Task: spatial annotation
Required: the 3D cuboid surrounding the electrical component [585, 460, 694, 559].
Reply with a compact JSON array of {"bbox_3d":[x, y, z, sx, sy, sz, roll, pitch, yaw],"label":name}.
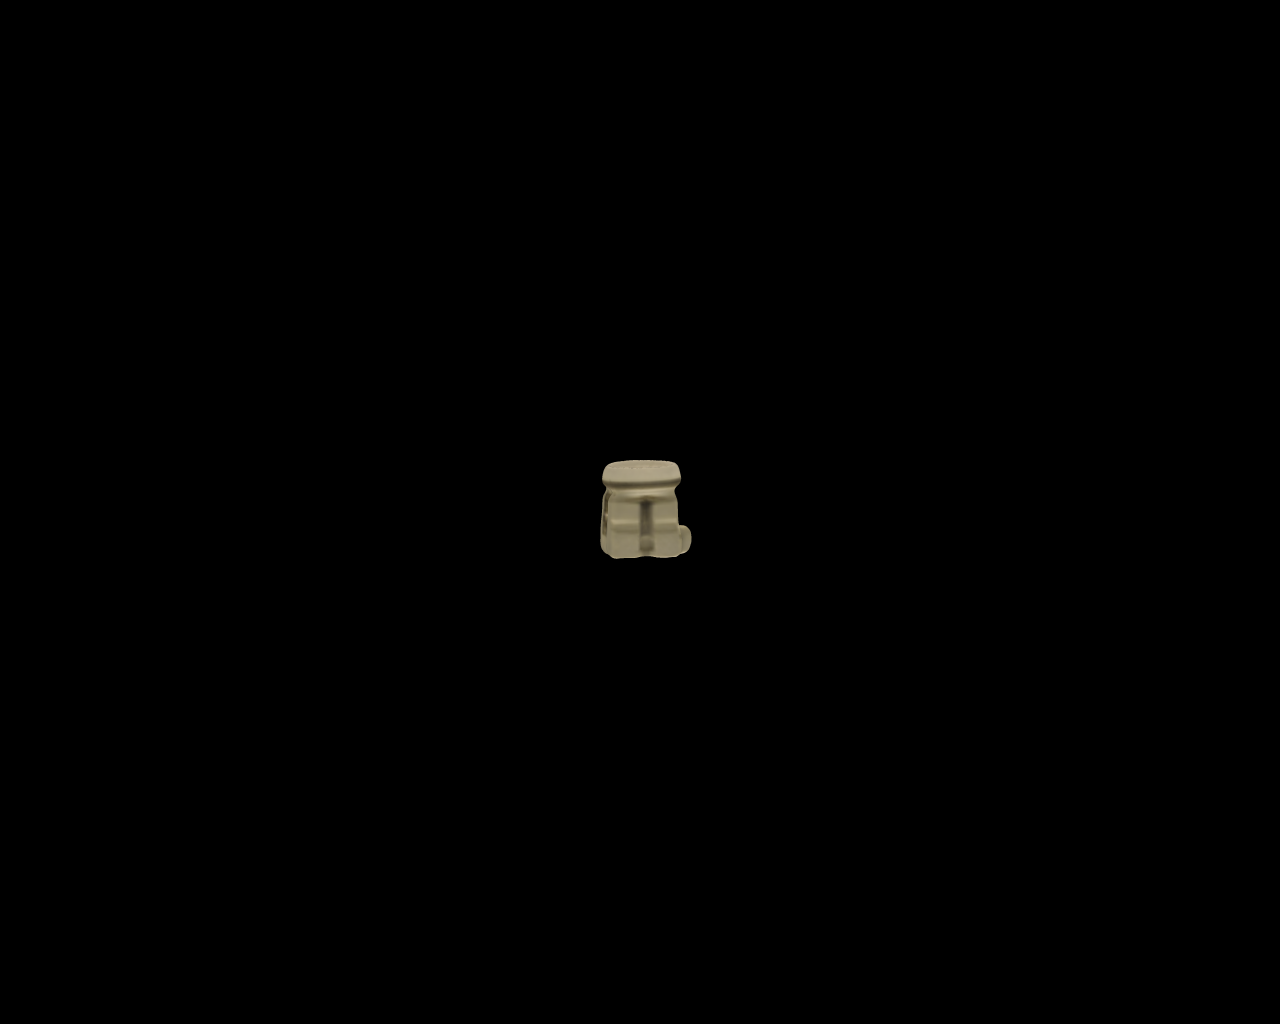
[{"bbox_3d":[0.001,-0.003,0.650,0.066,0.055,0.048,-2,8,-14],"label":"electrical component"}]
